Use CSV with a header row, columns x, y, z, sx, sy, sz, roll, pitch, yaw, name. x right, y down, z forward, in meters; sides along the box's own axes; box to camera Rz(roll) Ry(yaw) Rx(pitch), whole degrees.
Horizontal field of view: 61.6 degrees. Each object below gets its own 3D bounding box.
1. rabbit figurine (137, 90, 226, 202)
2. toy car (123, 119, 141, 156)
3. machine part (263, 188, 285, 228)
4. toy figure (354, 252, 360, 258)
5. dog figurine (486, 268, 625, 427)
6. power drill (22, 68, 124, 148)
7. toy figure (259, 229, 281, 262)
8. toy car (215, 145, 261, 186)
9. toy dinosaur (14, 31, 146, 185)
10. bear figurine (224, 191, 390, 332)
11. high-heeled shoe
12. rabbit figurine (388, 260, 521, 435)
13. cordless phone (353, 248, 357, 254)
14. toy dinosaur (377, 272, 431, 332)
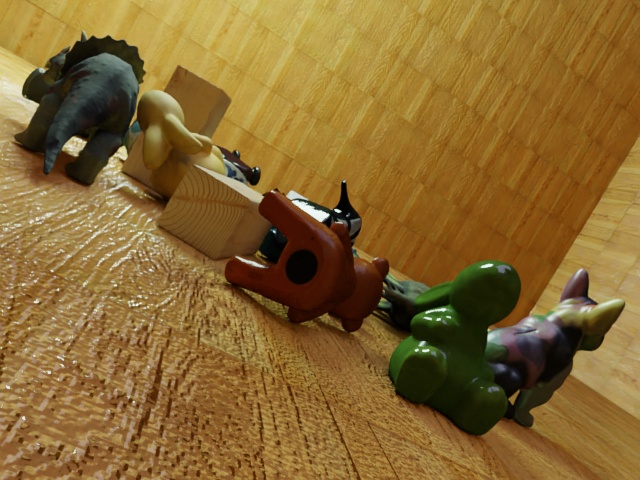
x,y,z,sx,sy,sz,roll,pitch,yaw,name
-0.225,-0.139,0.809,0.162,0.122,0.173,-114,-177,-72,rabbit figurine
-0.319,-0.163,1.061,0.161,0.109,0.103,41,24,-16,toy car
-0.088,-0.032,0.987,0.084,0.039,0.139,24,48,-23,machine part
0.033,0.051,0.907,0.089,0.082,0.180,58,9,3,toy figure
0.298,0.133,0.731,0.191,0.219,0.109,29,16,-32,dog figurine
-0.509,-0.272,1.087,0.208,0.086,0.232,28,1,25,power drill
-0.044,0.017,0.928,0.064,0.057,0.154,-6,-12,34,toy figure
-0.190,-0.156,1.095,0.089,0.053,0.202,13,14,-32,toy car
-0.301,-0.188,0.717,0.131,0.192,0.405,26,4,-32,toy dinosaur
0.001,0.036,0.635,0.132,0.120,0.195,28,1,23,bear figurine
-0.002,-0.003,0.905,0.086,0.145,0.249,17,36,27,high-heeled shoe
0.163,0.100,0.594,0.121,0.170,0.159,31,4,-1,rabbit figurine
0.063,0.058,1.278,0.184,0.089,0.147,41,-1,-19,cordless phone
0.173,0.123,0.975,0.199,0.105,0.471,23,-7,11,toy dinosaur
